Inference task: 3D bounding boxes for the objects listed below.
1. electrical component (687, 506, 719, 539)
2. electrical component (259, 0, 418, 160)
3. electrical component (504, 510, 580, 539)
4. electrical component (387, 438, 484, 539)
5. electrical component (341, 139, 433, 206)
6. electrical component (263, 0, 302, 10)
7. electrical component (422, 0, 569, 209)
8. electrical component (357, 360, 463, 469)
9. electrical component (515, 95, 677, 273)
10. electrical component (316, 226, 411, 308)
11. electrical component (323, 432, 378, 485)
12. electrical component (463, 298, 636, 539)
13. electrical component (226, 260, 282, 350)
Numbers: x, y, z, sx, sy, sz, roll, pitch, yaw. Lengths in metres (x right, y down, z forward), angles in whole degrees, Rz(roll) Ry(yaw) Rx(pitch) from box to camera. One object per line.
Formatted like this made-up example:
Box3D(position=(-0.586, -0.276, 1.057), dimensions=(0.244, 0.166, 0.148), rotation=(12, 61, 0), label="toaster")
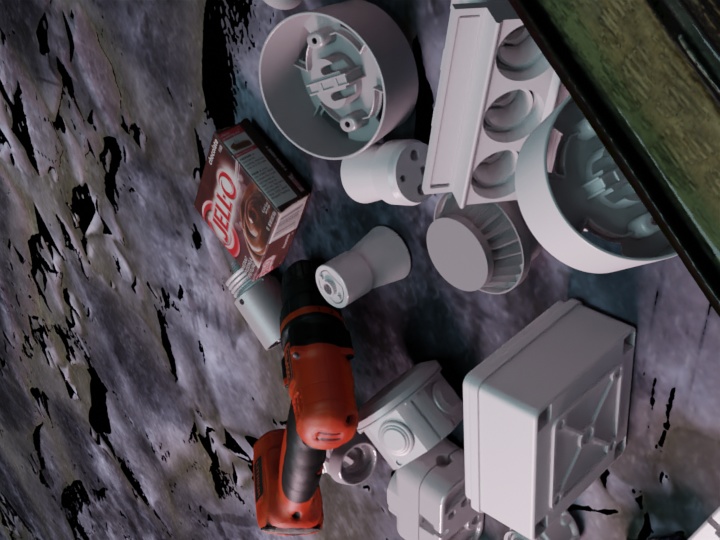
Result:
Box3D(position=(0.236, 0.148, 0.611), dimensions=(0.059, 0.054, 0.095), rotation=(44, 144, 22), label="electrical component")
Box3D(position=(-0.012, -0.127, 0.710), dimensions=(0.099, 0.064, 0.099), rotation=(32, 138, 34), label="electrical component")
Box3D(position=(0.126, 0.199, 0.786), dimensions=(0.048, 0.062, 0.048), rotation=(32, 138, 34), label="electrical component")
Box3D(position=(0.062, 0.183, 0.866), dimensions=(0.059, 0.054, 0.095), rotation=(31, 137, 36), label="electrical component")
Box3D(position=(0.021, -0.067, 0.732), dimensions=(0.055, 0.045, 0.045), rotation=(7, 121, 49), label="electrical component")
Box3D(position=(-0.046, -0.204, 0.716), dimensions=(0.044, 0.044, 0.065), rotation=(55, 152, 6), label="electrical component")
Box3D(position=(0.077, -0.103, 0.607), dimensions=(0.063, 0.079, 0.121), rotation=(-110, 19, -44), label="electrical component")
Box3D(position=(0.039, 0.109, 0.816), dimensions=(0.051, 0.080, 0.080), rotation=(53, 147, 1), label="electrical component")
Box3D(position=(0.133, -0.048, 0.557), dimensions=(0.099, 0.099, 0.064), rotation=(58, 153, 1), label="electrical component")
Box3D(position=(0.000, 0.000, 0.793), dimensions=(0.044, 0.065, 0.044), rotation=(32, 137, 35), label="electrical component")
Box3D(position=(-0.017, 0.161, 0.961), dimensions=(0.055, 0.048, 0.066), rotation=(26, 135, 51), label="electrical component")
Box3D(position=(0.119, 0.091, 0.671), dimensions=(0.056, 0.109, 0.108), rotation=(25, 134, 37), label="electrical component")
Box3D(position=(-0.087, 0.025, 0.947), dimensions=(0.081, 0.043, 0.043), rotation=(55, 147, 6), label="electrical component")
